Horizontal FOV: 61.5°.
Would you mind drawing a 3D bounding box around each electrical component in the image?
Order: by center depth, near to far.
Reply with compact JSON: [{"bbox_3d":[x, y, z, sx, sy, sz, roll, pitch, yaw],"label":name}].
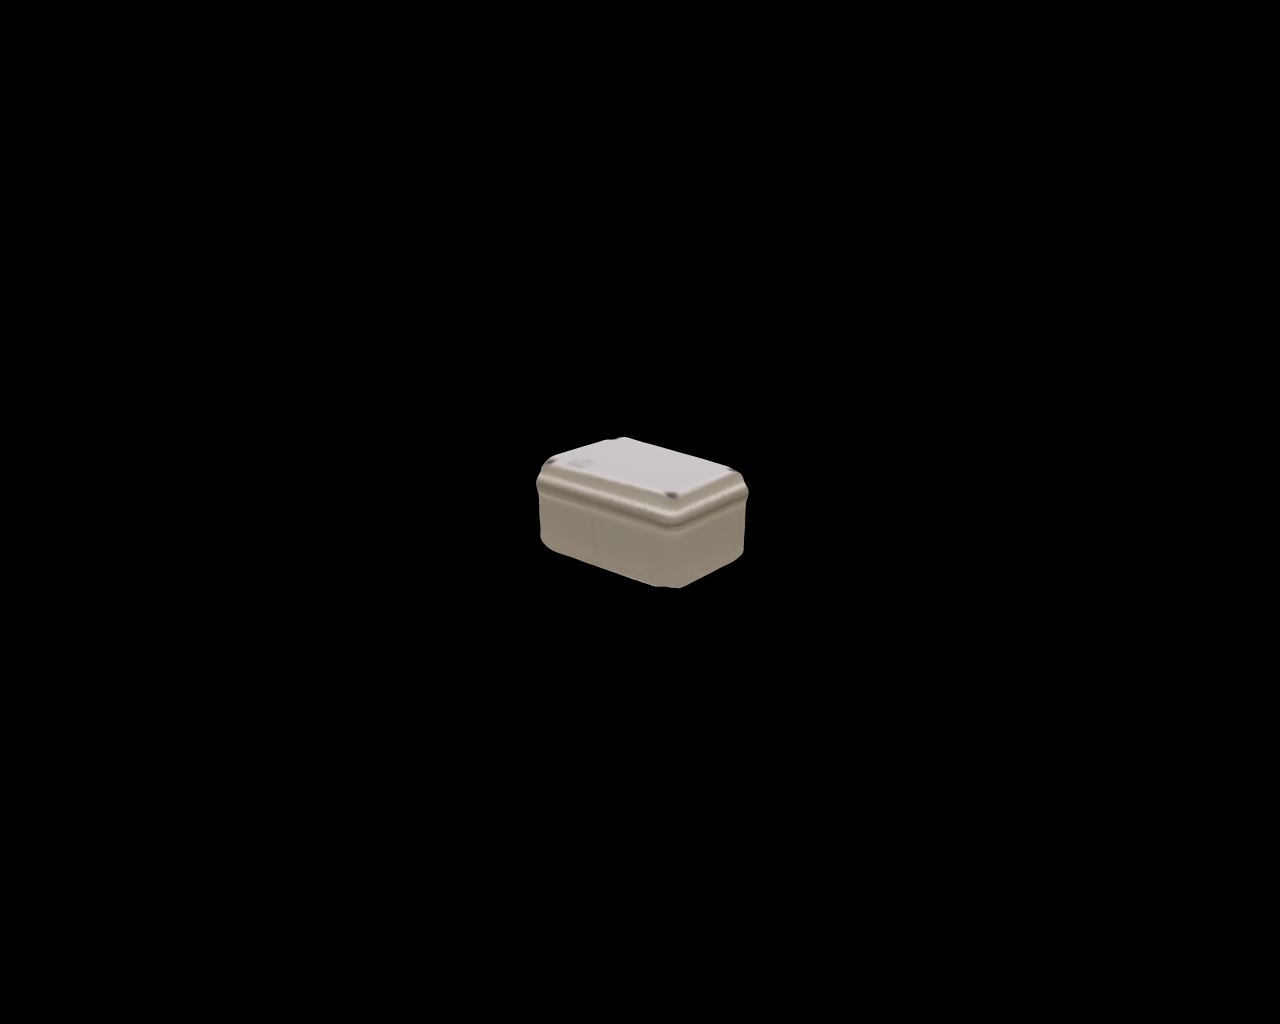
[{"bbox_3d":[0.001,-0.003,0.650,0.113,0.057,0.078,17,27,38],"label":"electrical component"}]
